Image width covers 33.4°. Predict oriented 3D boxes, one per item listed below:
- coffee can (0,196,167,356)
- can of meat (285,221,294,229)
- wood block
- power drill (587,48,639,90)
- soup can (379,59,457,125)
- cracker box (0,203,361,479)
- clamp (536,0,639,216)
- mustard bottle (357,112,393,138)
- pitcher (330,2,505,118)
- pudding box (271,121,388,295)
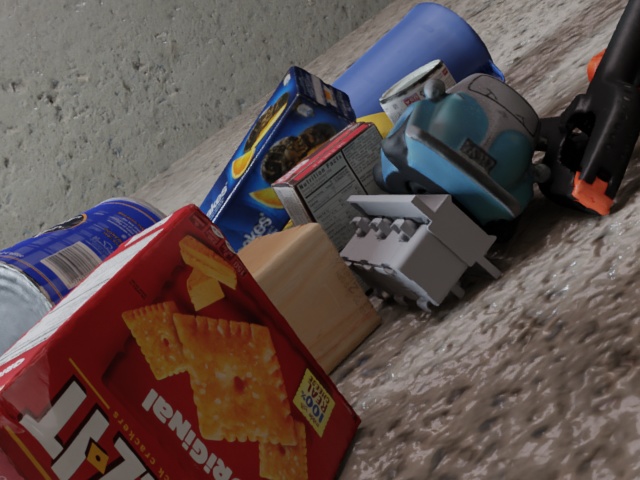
[{"bbox_3d":[-0.170,0.038,0.748,0.103,0.103,0.140,-26,5,35],"label":"coffee can"},{"bbox_3d":[-0.006,0.001,0.967,0.102,0.057,0.084,-31,15,19],"label":"can of meat"},{"bbox_3d":[-0.068,0.086,0.723,0.205,0.090,0.091,-41,15,-31],"label":"wood block"},{"bbox_3d":[0.307,-0.167,0.800,0.184,0.057,0.188,-38,9,-1],"label":"power drill"},{"bbox_3d":[0.107,-0.101,0.954,0.068,0.102,0.068,-33,12,7],"label":"soup can"},{"bbox_3d":[-0.076,0.097,0.522,0.072,0.164,0.213,-30,12,29],"label":"cracker box"},{"bbox_3d":[0.185,-0.078,0.758,0.165,0.036,0.209,-51,12,42],"label":"clamp"},{"bbox_3d":[0.037,-0.078,1.030,0.191,0.058,0.096,-17,-32,-10],"label":"mustard bottle"},{"bbox_3d":[0.074,-0.134,1.151,0.242,0.145,0.149,-42,2,-19],"label":"pitcher"},{"bbox_3d":[0.027,-0.023,0.834,0.090,0.113,0.039,-39,20,-22],"label":"pudding box"}]
